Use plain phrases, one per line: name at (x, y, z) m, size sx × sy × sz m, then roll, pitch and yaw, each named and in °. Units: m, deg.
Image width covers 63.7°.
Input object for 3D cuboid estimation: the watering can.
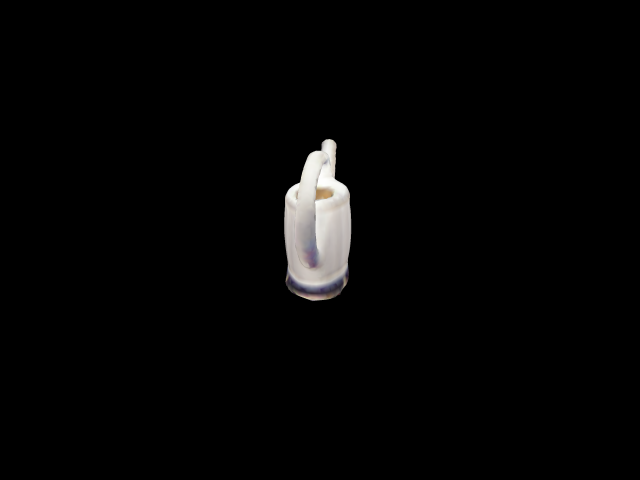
watering can at (0.003, -0.043, 0.850) m, size 0.104 × 0.221 × 0.353 m, roll 3°, pitch 21°, yaw 7°
